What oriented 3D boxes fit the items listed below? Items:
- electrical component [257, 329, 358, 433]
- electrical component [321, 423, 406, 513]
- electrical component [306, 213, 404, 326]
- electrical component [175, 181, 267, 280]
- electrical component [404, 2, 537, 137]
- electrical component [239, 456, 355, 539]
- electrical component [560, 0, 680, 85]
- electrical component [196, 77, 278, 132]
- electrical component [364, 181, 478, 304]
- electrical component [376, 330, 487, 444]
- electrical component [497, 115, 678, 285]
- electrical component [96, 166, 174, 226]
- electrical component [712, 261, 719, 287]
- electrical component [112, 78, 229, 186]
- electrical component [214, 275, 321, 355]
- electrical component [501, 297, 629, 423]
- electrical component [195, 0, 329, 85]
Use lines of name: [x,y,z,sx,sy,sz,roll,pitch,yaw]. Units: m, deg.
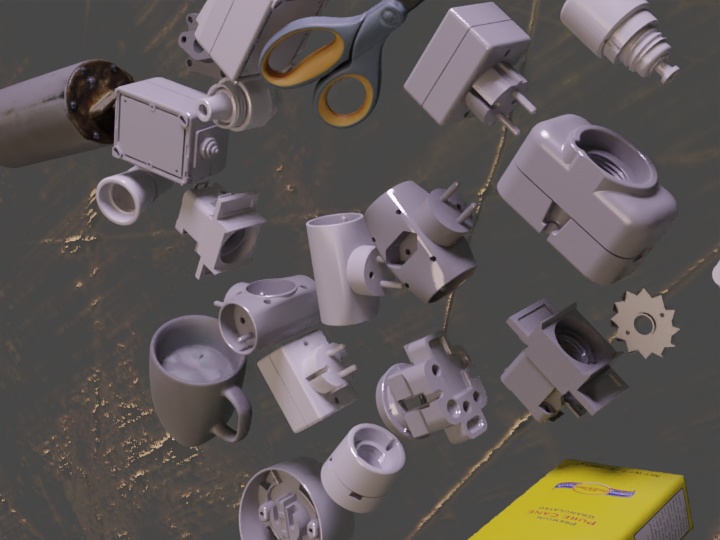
electrical component: [-0.031,0.081,0.851,0.077,0.047,0.065,-34,83,43]
electrical component: [0.004,0.154,0.843,0.055,0.055,0.047,46,127,21]
electrical component: [0.000,0.000,0.795,0.079,0.043,0.077,4,108,42]
electrical component: [-0.118,-0.036,0.891,0.064,0.042,0.081,42,128,26]
electrical component: [0.079,-0.117,0.676,0.076,0.047,0.065,49,132,18]
electrical component: [-0.055,0.210,0.909,0.099,0.064,0.099,17,116,38]
electrical component: [0.149,-0.136,0.610,0.078,0.040,0.040,49,132,17]
electrical component: [-0.097,-0.127,0.824,0.043,0.062,0.043,17,116,38]
electrical component: [0.051,-0.029,0.738,0.077,0.043,0.079,54,133,13]
electrical component: [0.049,0.089,0.775,0.057,0.058,0.078,-27,87,42]
electrical component: [0.138,-0.046,0.644,0.095,0.054,0.059,46,131,20]
electrical component: [-0.191,-0.071,0.928,0.044,0.065,0.044,12,121,20]
electrical component: [0.215,0.002,0.580,0.040,0.078,0.040,1,92,46]
electrical component: [-0.147,-0.113,0.880,0.096,0.061,0.061,23,120,26]
electrical component: [-0.082,0.031,0.859,0.079,0.077,0.044,13,114,39]
electrical component: [0.129,0.063,0.702,0.081,0.042,0.063,49,133,18]
electrical component: [-0.076,-0.183,0.783,0.061,0.062,0.096,50,132,18]
